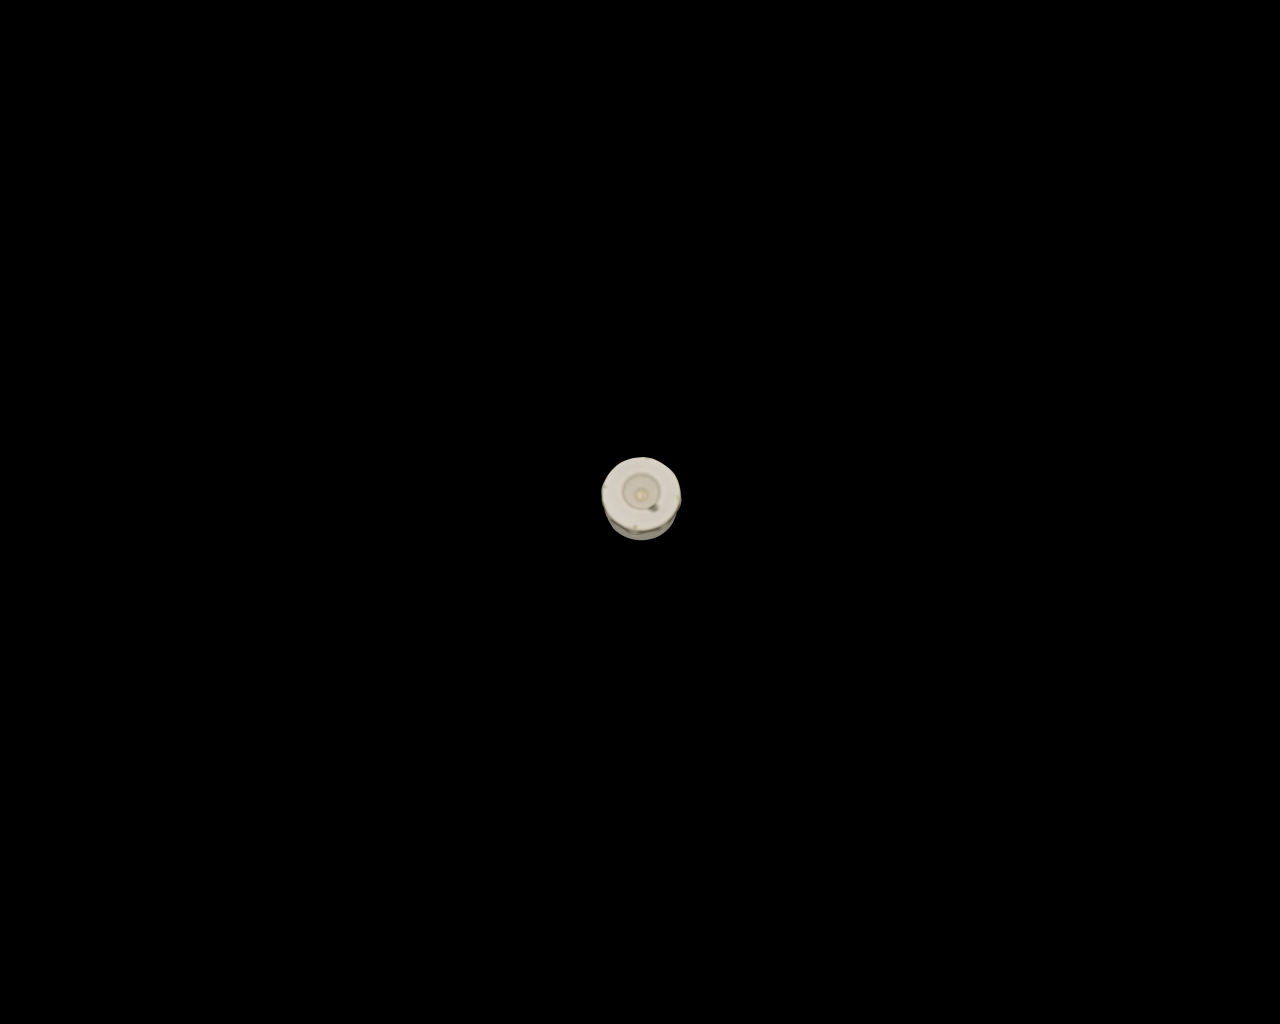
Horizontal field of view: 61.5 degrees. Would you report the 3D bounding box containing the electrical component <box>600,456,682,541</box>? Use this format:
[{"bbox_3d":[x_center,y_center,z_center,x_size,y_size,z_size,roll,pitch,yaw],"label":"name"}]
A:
[{"bbox_3d":[0.001,-0.003,0.650,0.048,0.048,0.062,0,-19,0],"label":"electrical component"}]
